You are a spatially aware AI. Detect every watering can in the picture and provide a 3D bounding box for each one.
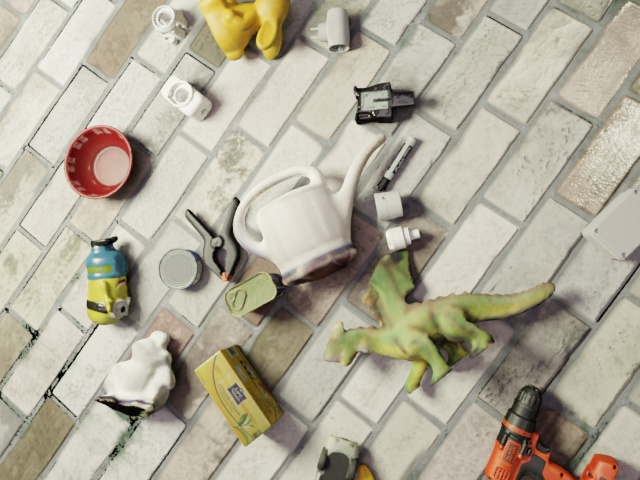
[{"bbox_3d":[0.003,-0.050,0.987,0.347,0.103,0.226,-25,82,7],"label":"watering can"}]

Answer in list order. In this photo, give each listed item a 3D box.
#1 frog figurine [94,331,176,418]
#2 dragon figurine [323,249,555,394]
[{"bbox_3d":[-0.357,0.268,1.042,0.137,0.120,0.163,-4,49,19],"label":"frog figurine"},{"bbox_3d":[0.190,0.121,0.943,0.411,0.120,0.246,-35,71,-3],"label":"dragon figurine"}]
